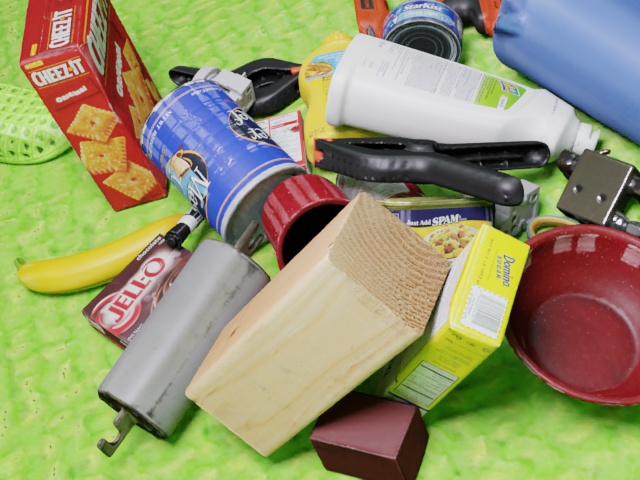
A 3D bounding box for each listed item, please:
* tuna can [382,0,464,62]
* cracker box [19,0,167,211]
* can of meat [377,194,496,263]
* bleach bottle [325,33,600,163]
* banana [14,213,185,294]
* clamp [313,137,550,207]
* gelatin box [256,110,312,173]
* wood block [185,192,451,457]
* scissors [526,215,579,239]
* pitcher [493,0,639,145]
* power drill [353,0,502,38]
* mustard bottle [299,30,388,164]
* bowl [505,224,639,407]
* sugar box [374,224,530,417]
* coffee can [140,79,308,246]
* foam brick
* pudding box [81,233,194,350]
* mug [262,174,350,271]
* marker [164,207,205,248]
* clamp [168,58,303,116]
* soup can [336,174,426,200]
[{"bbox_3d":[0.108,-0.211,1.125,0.086,0.086,0.033,-5,50,16],"label":"tuna can"},{"bbox_3d":[-0.229,-0.163,1.119,0.072,0.213,0.164,-16,46,7],"label":"cracker box"},{"bbox_3d":[0.102,0.005,0.915,0.102,0.084,0.057,-4,5,-13],"label":"can of meat"},{"bbox_3d":[0.139,-0.122,1.017,0.251,0.068,0.102,18,46,9],"label":"bleach bottle"},{"bbox_3d":[-0.228,0.018,1.081,0.198,0.037,0.069,-13,48,9],"label":"banana"},{"bbox_3d":[0.092,-0.065,0.925,0.210,0.036,0.164,5,17,12],"label":"clamp"},{"bbox_3d":[-0.049,-0.090,1.115,0.073,0.030,0.089,-15,47,9],"label":"gelatin box"},{"bbox_3d":[-0.005,0.069,0.825,0.206,0.090,0.090,-44,11,40],"label":"wood block"},{"bbox_3d":[0.241,0.043,0.899,0.096,0.016,0.202,-39,48,-13],"label":"scissors"},{"bbox_3d":[0.294,-0.170,1.003,0.149,0.145,0.243,-43,52,-2],"label":"pitcher"},{"bbox_3d":[0.131,-0.279,1.197,0.188,0.057,0.184,-12,47,10],"label":"power drill"},{"bbox_3d":[0.026,-0.158,1.127,0.096,0.058,0.191,-7,47,1],"label":"mustard bottle"},{"bbox_3d":[0.214,0.068,0.841,0.162,0.055,0.162,2,57,-3],"label":"bowl"},{"bbox_3d":[0.097,0.071,0.823,0.048,0.176,0.093,25,58,-1],"label":"sugar box"},{"bbox_3d":[-0.093,-0.074,1.034,0.102,0.103,0.140,-37,64,-14],"label":"coffee can"},{"bbox_3d":[0.040,0.157,0.847,0.078,0.053,0.051,9,54,26],"label":"foam brick"},{"bbox_3d":[-0.158,0.056,1.019,0.090,0.039,0.113,27,62,37],"label":"pudding box"},{"bbox_3d":[-0.006,0.001,0.969,0.093,0.117,0.081,0,24,-18],"label":"mug"},{"bbox_3d":[-0.122,-0.026,1.063,0.020,0.020,0.121,2,29,22],"label":"marker"},{"bbox_3d":[-0.097,-0.172,1.199,0.171,0.039,0.120,-17,55,0],"label":"clamp"},{"bbox_3d":[0.063,-0.033,0.997,0.068,0.068,0.102,-27,46,-5],"label":"soup can"}]
